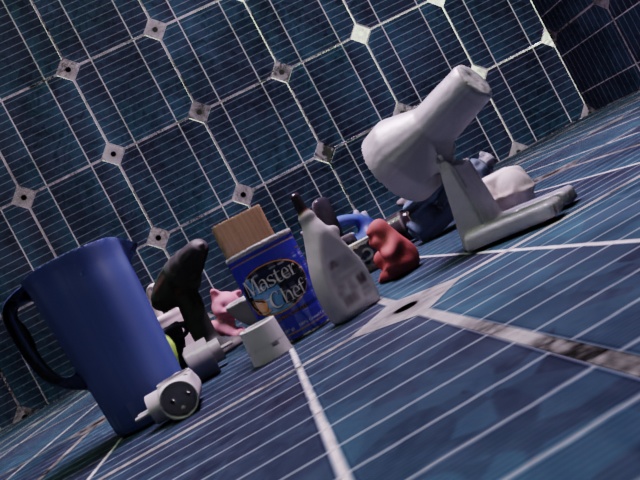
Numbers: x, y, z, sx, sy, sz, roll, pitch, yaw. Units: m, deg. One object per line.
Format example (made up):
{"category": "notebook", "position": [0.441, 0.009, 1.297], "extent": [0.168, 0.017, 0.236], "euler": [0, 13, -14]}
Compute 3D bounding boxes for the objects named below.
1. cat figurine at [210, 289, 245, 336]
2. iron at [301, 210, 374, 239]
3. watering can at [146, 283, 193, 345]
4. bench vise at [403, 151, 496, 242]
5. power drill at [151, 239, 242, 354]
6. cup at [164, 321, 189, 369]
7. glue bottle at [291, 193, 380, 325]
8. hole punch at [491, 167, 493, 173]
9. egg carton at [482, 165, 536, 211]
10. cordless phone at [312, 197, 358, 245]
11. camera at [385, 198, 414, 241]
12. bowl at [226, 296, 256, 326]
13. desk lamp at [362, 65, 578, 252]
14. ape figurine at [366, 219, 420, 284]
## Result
{"category": "cat figurine", "position": [-0.215, 0.164, 1.232], "extent": [0.128, 0.118, 0.067], "euler": [-28, 1, -5]}
{"category": "iron", "position": [0.075, -0.006, 1.477], "extent": [0.259, 0.141, 0.118], "euler": [-28, 1, -26]}
{"category": "watering can", "position": [-0.347, 0.190, 1.307], "extent": [0.100, 0.194, 0.173], "euler": [-28, 1, 31]}
{"category": "bench vise", "position": [0.232, -0.132, 1.138], "extent": [0.208, 0.220, 0.121], "euler": [-28, 1, -15]}
{"category": "power drill", "position": [-0.231, 0.121, 1.076], "extent": [0.229, 0.208, 0.076], "euler": [-27, 1, 45]}
{"category": "cup", "position": [-0.290, 0.217, 1.136], "extent": [0.117, 0.095, 0.092], "euler": [-28, 1, 23]}
{"category": "glue bottle", "position": [0.008, 0.016, 0.730], "extent": [0.078, 0.173, 0.037], "euler": [-29, 1, -37]}
{"category": "hole punch", "position": [0.332, -0.113, 1.237], "extent": [0.108, 0.091, 0.101], "euler": [-28, 1, 43]}
{"category": "egg carton", "position": [0.263, -0.061, 0.852], "extent": [0.107, 0.069, 0.150], "euler": [-28, 0, 10]}
{"category": "cordless phone", "position": [0.011, 0.004, 1.242], "extent": [0.094, 0.185, 0.148], "euler": [-27, 1, 36]}
{"category": "camera", "position": [0.202, -0.050, 1.279], "extent": [0.136, 0.101, 0.143], "euler": [-28, 0, 14]}
{"category": "bowl", "position": [-0.100, 0.127, 1.153], "extent": [0.167, 0.075, 0.167], "euler": [-28, 0, 1]}
{"category": "desk lamp", "position": [0.179, -0.097, 0.735], "extent": [0.202, 0.213, 0.118], "euler": [-28, 1, 41]}
{"category": "ape figurine", "position": [0.101, 0.012, 0.859], "extent": [0.076, 0.092, 0.078], "euler": [-28, 1, 12]}
